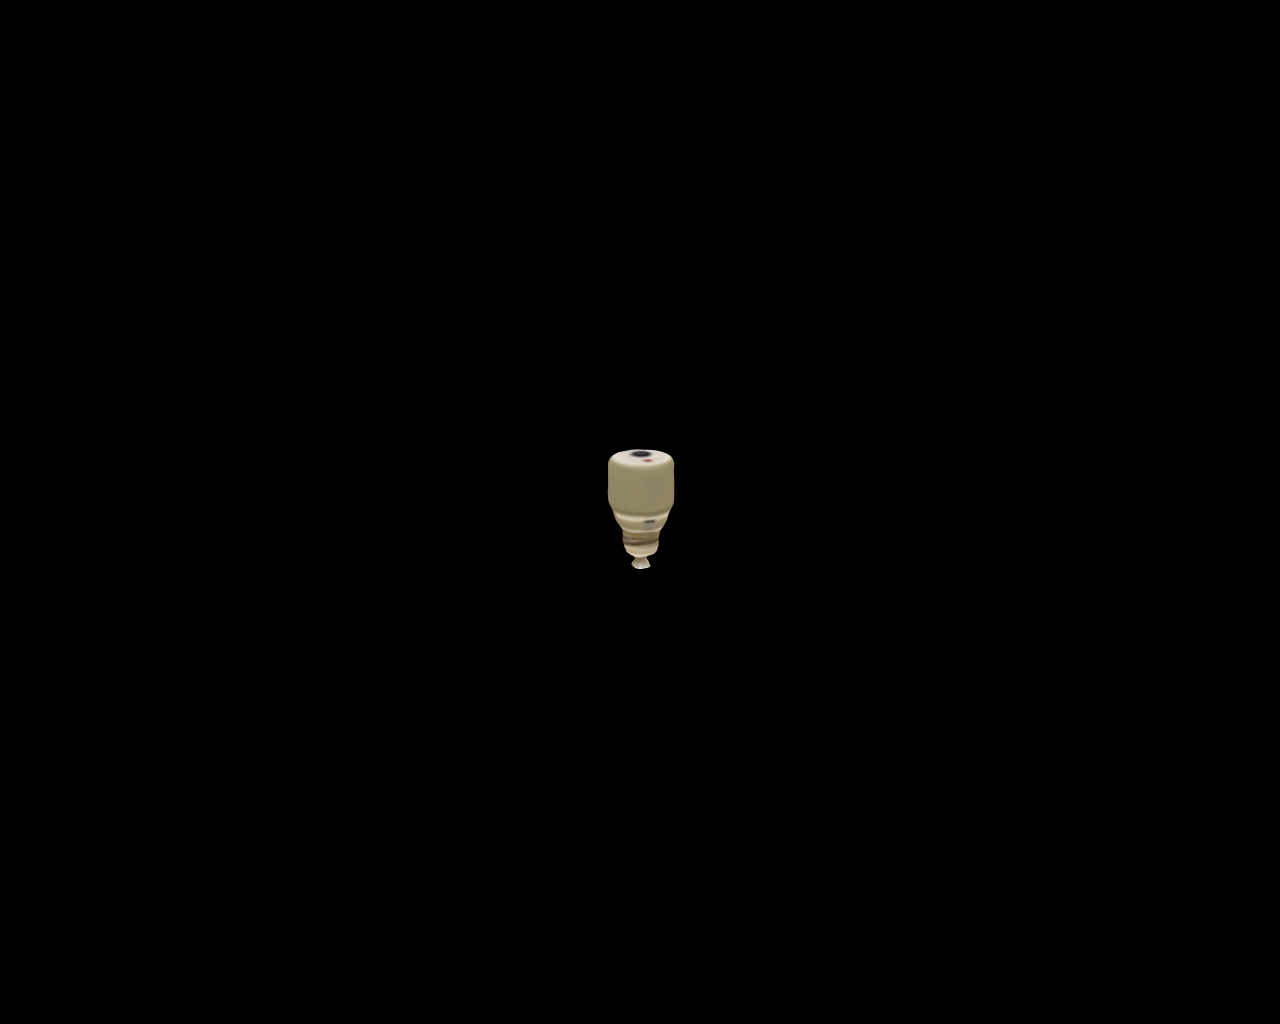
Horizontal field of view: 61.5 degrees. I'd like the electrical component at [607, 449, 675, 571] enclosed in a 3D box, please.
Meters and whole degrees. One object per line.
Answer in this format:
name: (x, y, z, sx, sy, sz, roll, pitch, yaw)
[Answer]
electrical component: (0.001, -0.003, 0.650, 0.040, 0.078, 0.040, 0, 19, 0)
